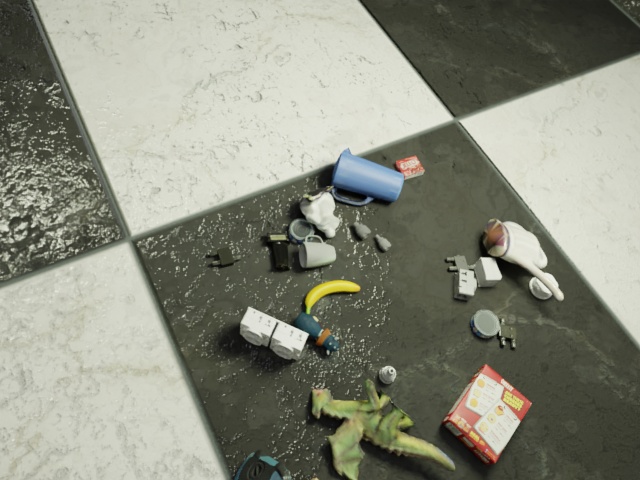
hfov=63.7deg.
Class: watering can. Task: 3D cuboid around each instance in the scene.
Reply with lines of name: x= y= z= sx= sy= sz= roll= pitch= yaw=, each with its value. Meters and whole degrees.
watering can: x=0.671 y=0.047 z=1.716 sx=0.223 sy=0.102 sz=0.356 roll=16 pitch=37 yaw=-17

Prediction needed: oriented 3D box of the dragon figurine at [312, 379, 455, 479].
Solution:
dragon figurine: x=0.140 y=0.542 z=1.395 sx=0.244 sy=0.120 sz=0.414 roll=-43 pitch=72 yaw=-10

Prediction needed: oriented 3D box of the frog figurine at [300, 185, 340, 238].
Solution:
frog figurine: x=0.005 y=-0.087 z=1.728 sx=0.122 sy=0.157 sz=0.140 roll=-8 pitch=20 yaw=26
